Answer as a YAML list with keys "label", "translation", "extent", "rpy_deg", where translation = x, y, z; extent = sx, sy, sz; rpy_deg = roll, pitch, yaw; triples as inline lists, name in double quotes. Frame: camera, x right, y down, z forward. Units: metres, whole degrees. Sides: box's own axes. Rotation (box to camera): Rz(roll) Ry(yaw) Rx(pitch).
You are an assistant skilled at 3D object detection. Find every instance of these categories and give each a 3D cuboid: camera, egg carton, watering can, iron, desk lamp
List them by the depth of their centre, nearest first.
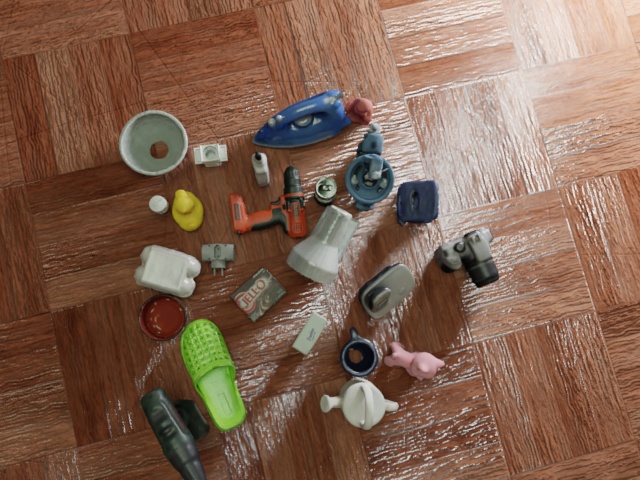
- label: "watering can"
  translation: [0.092, 0.383, 1.321]
  extent: [0.173, 0.194, 0.101]
  rpy_deg: [-18, 83, -5]
- label: "desk lamp"
  translation: [0.012, 0.005, 1.357]
  extent: [0.118, 0.213, 0.203]
  rpy_deg: [28, 82, 1]
- label: "egg carton"
  translation: [-0.371, 0.075, 1.401]
  extent: [0.150, 0.069, 0.107]
  rpy_deg: [15, 82, -1]
- label: "camera"
  translation: [0.379, 0.052, 1.426]
  extent: [0.143, 0.101, 0.137]
  rpy_deg: [-23, 84, -5]
- label: "iron"
  translation: [-0.051, -0.305, 1.430]
  extent: [0.258, 0.141, 0.118]
  rpy_deg: [-21, 84, -5]

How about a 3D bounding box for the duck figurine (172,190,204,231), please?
- label: "duck figurine"
  translation: [-0.331, -0.076, 1.414]
  extent: [0.077, 0.086, 0.104]
  rpy_deg: [-17, 84, -5]

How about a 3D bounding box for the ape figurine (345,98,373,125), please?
- label: "ape figurine"
  translation: [0.106, -0.335, 1.467]
  extent: [0.076, 0.092, 0.078]
  rpy_deg: [-36, 85, -6]

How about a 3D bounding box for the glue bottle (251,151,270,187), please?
- label: "glue bottle"
  translation: [-0.146, -0.185, 1.394]
  extent: [0.037, 0.173, 0.078]
  rpy_deg: [-11, 83, -4]

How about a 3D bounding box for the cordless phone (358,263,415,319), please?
- label: "cordless phone"
  translation: [0.167, 0.118, 1.364]
  extent: [0.147, 0.185, 0.094]
  rpy_deg: [-42, 86, -7]

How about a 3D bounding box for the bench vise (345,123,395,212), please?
- label: "bench vise"
  translation: [0.115, -0.186, 1.384]
  extent: [0.121, 0.219, 0.207]
  rpy_deg: [-11, 83, -4]

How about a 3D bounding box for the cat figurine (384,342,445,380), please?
- label: "cat figurine"
  translation: [0.227, 0.295, 1.378]
  extent: [0.128, 0.117, 0.067]
  rpy_deg: [20, 82, 0]

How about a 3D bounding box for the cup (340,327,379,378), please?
- label: "cup"
  translation: [0.087, 0.269, 1.386]
  extent: [0.091, 0.095, 0.118]
  rpy_deg: [-13, 83, -4]

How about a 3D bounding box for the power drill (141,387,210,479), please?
- label: "power drill"
  translation: [-0.311, 0.433, 1.287]
  extent: [0.075, 0.208, 0.229]
  rpy_deg: [-35, 85, -6]

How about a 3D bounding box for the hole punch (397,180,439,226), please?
- label: "hole punch"
  translation: [0.244, -0.094, 1.443]
  extent: [0.101, 0.091, 0.109]
  rpy_deg: [1, 82, -3]

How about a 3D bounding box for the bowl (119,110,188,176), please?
- label: "bowl"
  translation: [-0.410, -0.235, 1.437]
  extent: [0.167, 0.074, 0.167]
  rpy_deg: [0, 82, -3]
